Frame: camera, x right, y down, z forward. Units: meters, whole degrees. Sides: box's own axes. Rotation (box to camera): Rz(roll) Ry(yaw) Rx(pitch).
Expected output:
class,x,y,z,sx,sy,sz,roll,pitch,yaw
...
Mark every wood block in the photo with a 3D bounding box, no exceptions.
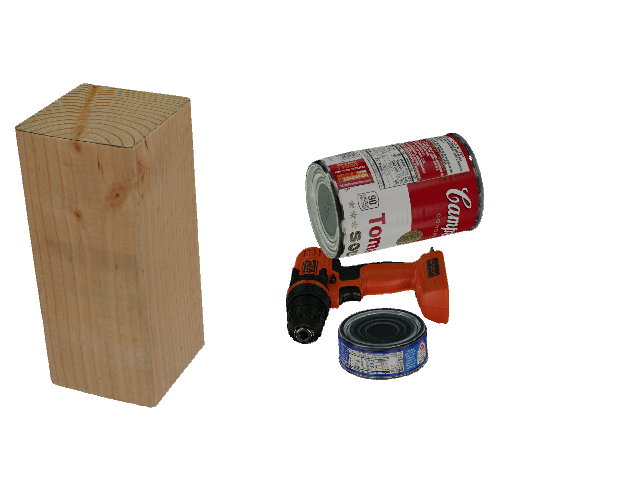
class,x,y,z,sx,sy,sz,roll,pitch,yaw
wood block,-0.145,0.004,0.765,0.090,0.206,0.090,10,31,18

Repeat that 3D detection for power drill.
class,x,y,z,sx,sy,sz,roll,pitch,yaw
power drill,0.054,0.062,1.241,0.187,0.057,0.184,0,28,3

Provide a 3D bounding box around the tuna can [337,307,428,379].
class,x,y,z,sx,sy,sz,roll,pitch,yaw
tuna can,0.059,0.097,1.015,0.086,0.034,0.086,-4,22,1

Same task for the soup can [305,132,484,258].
class,x,y,z,sx,sy,sz,roll,pitch,yaw
soup can,0.048,-0.030,0.712,0.102,0.068,0.069,-12,3,-16
